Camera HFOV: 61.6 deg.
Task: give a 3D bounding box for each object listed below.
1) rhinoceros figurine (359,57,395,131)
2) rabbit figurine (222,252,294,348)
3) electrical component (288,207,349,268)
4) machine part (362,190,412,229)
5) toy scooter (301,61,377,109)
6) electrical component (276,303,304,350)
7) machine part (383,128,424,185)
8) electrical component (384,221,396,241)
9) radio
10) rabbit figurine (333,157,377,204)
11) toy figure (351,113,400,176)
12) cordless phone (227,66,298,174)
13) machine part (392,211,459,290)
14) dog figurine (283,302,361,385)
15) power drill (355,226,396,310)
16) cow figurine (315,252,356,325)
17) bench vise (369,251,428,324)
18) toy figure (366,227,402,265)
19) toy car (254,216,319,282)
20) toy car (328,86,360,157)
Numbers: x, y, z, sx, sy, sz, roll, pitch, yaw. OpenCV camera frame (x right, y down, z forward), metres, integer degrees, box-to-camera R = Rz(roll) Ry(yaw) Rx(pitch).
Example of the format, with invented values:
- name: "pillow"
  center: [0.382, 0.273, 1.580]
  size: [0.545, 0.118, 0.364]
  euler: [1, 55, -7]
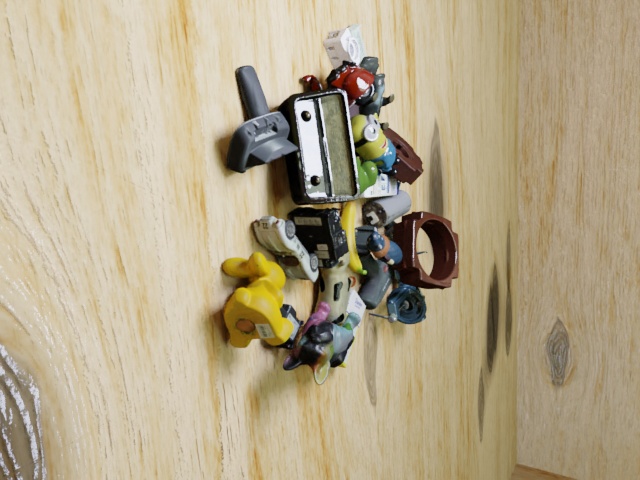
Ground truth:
- name: "rhinoceros figurine"
  center: [0.126, -0.358, 1.342]
  size: [0.073, 0.112, 0.190]
  euler: [-14, 121, -28]
- name: "rabbit figurine"
  center: [-0.121, 0.097, 1.018]
  size: [0.162, 0.122, 0.173]
  euler: [63, 29, -25]
- name: "electrical component"
  center: [-0.002, -0.004, 1.164]
  size: [0.058, 0.115, 0.134]
  euler: [-32, 120, -47]
- name: "machine part"
  center: [0.189, -0.088, 1.494]
  size: [0.243, 0.079, 0.079]
  euler: [-29, 117, -53]
- name: "toy scooter"
  center: [0.033, -0.336, 1.199]
  size: [0.184, 0.075, 0.135]
  euler: [-42, 118, -4]
- name: "electrical component"
  center: [-0.085, 0.169, 1.113]
  size: [0.119, 0.048, 0.075]
  euler: [53, 50, -45]
- name: "machine part"
  center: [0.203, -0.228, 1.429]
  size: [0.179, 0.056, 0.179]
  euler: [34, 29, -22]
- name: "electrical component"
  center: [0.219, -0.019, 1.564]
  size: [0.045, 0.078, 0.102]
  euler: [-46, 152, 11]
- name: "radio"
  center: [-0.003, -0.185, 1.094]
  size: [0.131, 0.073, 0.229]
  euler: [-9, 91, -20]
- name: "rabbit figurine"
  center: [0.033, -0.179, 1.211]
  size: [0.159, 0.121, 0.170]
  euler: [-35, 131, -30]
- name: "toy figure"
  center: [0.124, -0.221, 1.278]
  size: [0.180, 0.089, 0.082]
  euler: [46, 28, -45]
- name: "cordless phone"
  center: [-0.129, -0.228, 0.995]
  size: [0.146, 0.089, 0.184]
  euler: [-35, 111, -50]
- name: "machine part"
  center: [0.295, 0.032, 1.498]
  size: [0.201, 0.087, 0.201]
  euler: [15, 72, -38]
- name: "dog figurine"
  center: [-0.005, 0.236, 1.131]
  size: [0.219, 0.109, 0.191]
  euler: [-48, 159, -58]
- name: "power drill"
  center: [0.144, 0.055, 1.448]
  size: [0.232, 0.086, 0.207]
  euler: [-63, 148, -32]
- name: "cow figurine"
  center: [0.029, 0.103, 1.261]
  size: [0.127, 0.086, 0.194]
  euler: [19, 78, -63]
- name: "bench vise"
  center: [0.243, 0.161, 1.571]
  size: [0.240, 0.129, 0.223]
  euler: [-34, 118, -56]
- name: "toy figure"
  center: [0.155, 0.021, 1.329]
  size: [0.058, 0.064, 0.154]
  euler: [-48, 142, 9]
- name: "toy car"
  center: [-0.066, 0.020, 1.103]
  size: [0.201, 0.074, 0.056]
  euler: [55, 47, -45]
- name: "toy car"
  center: [0.066, -0.299, 1.301]
  size: [0.089, 0.053, 0.202]
  euler: [-20, 112, -39]
